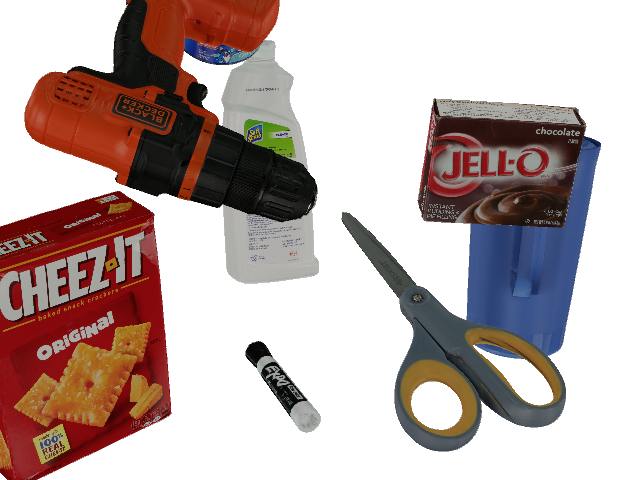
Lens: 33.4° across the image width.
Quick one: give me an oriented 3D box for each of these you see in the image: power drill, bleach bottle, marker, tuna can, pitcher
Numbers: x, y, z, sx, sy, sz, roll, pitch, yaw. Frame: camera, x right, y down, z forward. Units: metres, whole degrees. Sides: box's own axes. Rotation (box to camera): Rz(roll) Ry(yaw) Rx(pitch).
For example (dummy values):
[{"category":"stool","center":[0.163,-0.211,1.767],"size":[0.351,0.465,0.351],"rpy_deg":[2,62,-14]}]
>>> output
[{"category":"power drill","center":[-0.079,-0.104,0.699],"size":[0.184,0.187,0.057],"rpy_deg":[20,-44,-10]},{"category":"bleach bottle","center":[-0.054,-0.084,1.130],"size":[0.102,0.251,0.068],"rpy_deg":[-7,16,-23]},{"category":"marker","center":[-0.032,0.111,0.831],"size":[0.020,0.020,0.121],"rpy_deg":[0,21,-25]},{"category":"tuna can","center":[-0.092,-0.202,0.977],"size":[0.086,0.086,0.034],"rpy_deg":[0,-32,-11]},{"category":"pitcher","center":[0.222,0.003,1.156],"size":[0.148,0.243,0.145],"rpy_deg":[-8,19,-36]}]

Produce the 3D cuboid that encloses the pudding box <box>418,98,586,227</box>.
[{"category":"pudding box","center":[0.136,-0.058,0.809],"size":[0.113,0.090,0.039],"rpy_deg":[2,34,-4]}]

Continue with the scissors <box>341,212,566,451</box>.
[{"category":"scissors","center":[0.046,0.049,0.599],"size":[0.096,0.016,0.202],"rpy_deg":[-31,46,-27]}]

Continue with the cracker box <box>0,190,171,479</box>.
[{"category":"cracker box","center":[-0.217,0.084,0.924],"size":[0.163,0.214,0.072],"rpy_deg":[-21,33,-35]}]
